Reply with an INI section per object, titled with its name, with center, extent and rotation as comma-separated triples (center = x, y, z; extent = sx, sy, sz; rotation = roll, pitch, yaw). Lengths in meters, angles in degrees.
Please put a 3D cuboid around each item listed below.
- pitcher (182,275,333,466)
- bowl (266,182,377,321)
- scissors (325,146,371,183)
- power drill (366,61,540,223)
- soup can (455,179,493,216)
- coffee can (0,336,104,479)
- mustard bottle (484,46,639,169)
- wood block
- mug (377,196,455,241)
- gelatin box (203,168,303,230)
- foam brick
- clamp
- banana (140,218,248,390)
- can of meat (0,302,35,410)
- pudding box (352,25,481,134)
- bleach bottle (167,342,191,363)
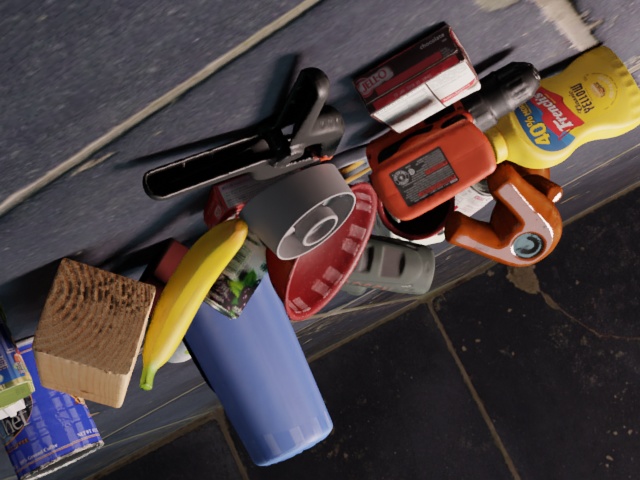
[pitcher]
center = -0.088, 0.149, 1.308
extent = 0.145, 0.243, 0.149
rotation = -26, 178, 0
[bowl]
center = -0.007, 0.001, 1.104
extent = 0.162, 0.055, 0.162
rotation = -46, 154, -31
[scissors]
center = 0.071, -0.101, 1.090
extent = 0.202, 0.016, 0.096
rotation = -32, 169, 27
[power drill]
center = 0.120, -0.093, 0.970
extent = 0.185, 0.057, 0.187
rotation = -31, -169, 17
[soup can]
center = 0.191, -0.068, 1.416
extent = 0.068, 0.068, 0.102
rotation = -20, 168, -32
[coffee can]
center = -0.321, 0.190, 1.213
extent = 0.102, 0.140, 0.103
rotation = -26, 170, -5
[mustard bottle]
center = 0.247, -0.131, 1.153
extent = 0.191, 0.096, 0.058
rotation = -25, 169, -8
[wood block]
center = -0.222, 0.097, 1.043
extent = 0.090, 0.090, 0.206
rotation = 17, 160, -7
[mug]
center = 0.127, -0.051, 1.288
extent = 0.117, 0.093, 0.081
rotation = -35, 174, 6
[gelatin box]
center = -0.063, -0.041, 1.010
extent = 0.089, 0.030, 0.073
rotation = -23, 169, -21
[foam brick]
center = -0.154, 0.045, 1.095
extent = 0.078, 0.051, 0.053
rotation = -40, -160, 54
[clamp]
center = -0.043, -0.075, 0.861
extent = 0.165, 0.036, 0.209
rotation = -29, 173, 12
[banana]
center = -0.121, 0.051, 1.013
extent = 0.037, 0.070, 0.198
rotation = 18, 113, -31
[can of meat]
center = -0.309, 0.111, 1.001
extent = 0.057, 0.084, 0.102
rotation = -24, 169, -17
[pudding box]
center = 0.084, -0.132, 0.897
extent = 0.090, 0.039, 0.113
rotation = -28, 169, 13
[bleach bottle]
center = -0.102, 0.076, 1.427
extent = 0.251, 0.068, 0.102
rotation = -31, 169, 9
